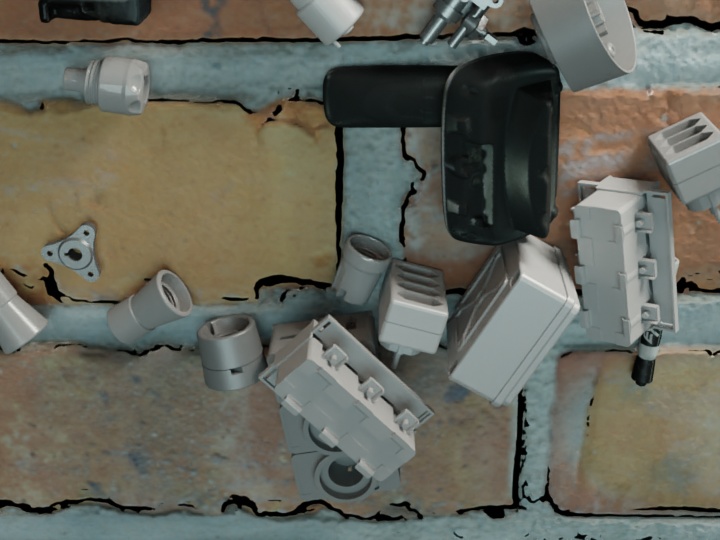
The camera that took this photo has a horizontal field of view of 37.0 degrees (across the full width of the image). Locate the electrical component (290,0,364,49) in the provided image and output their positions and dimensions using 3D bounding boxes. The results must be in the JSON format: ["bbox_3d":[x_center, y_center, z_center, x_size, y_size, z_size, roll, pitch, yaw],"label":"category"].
[{"bbox_3d":[-0.032,-0.202,0.791,0.040,0.040,0.078,-40,108,17],"label":"electrical component"}]

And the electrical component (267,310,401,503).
[{"bbox_3d":[-0.020,0.120,0.928,0.089,0.061,0.150,-9,114,5],"label":"electrical component"}]

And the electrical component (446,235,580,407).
[{"bbox_3d":[0.119,0.035,0.862,0.056,0.108,0.108,29,112,-9],"label":"electrical component"}]

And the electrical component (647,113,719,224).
[{"bbox_3d":[0.264,-0.071,0.833,0.047,0.065,0.076,-25,112,12],"label":"electrical component"}]

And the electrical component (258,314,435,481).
[{"bbox_3d":[-0.010,0.105,0.850,0.079,0.063,0.121,-41,108,17],"label":"electrical component"}]

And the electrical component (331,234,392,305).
[{"bbox_3d":[0.000,0.000,0.885,0.040,0.040,0.046,20,119,-8],"label":"electrical component"}]

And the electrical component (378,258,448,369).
[{"bbox_3d":[0.037,0.045,0.880,0.047,0.083,0.075,14,114,-5],"label":"electrical component"}]

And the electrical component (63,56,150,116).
[{"bbox_3d":[-0.194,-0.142,0.820,0.062,0.043,0.043,7,115,-1],"label":"electrical component"}]

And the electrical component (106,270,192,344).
[{"bbox_3d":[-0.180,0.034,0.903,0.065,0.044,0.044,-30,111,19],"label":"electrical component"}]

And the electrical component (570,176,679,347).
[{"bbox_3d":[0.208,-0.006,0.859,0.079,0.063,0.121,12,123,41],"label":"electrical component"}]

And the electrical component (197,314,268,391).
[{"bbox_3d":[-0.109,0.069,0.911,0.055,0.055,0.047,-9,111,5],"label":"electrical component"}]

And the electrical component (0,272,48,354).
[{"bbox_3d":[-0.300,0.032,0.904,0.044,0.044,0.065,-31,106,14],"label":"electrical component"}]

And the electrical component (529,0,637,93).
[{"bbox_3d":[0.159,-0.179,0.771,0.064,0.099,0.099,-24,112,18],"label":"electrical component"}]
